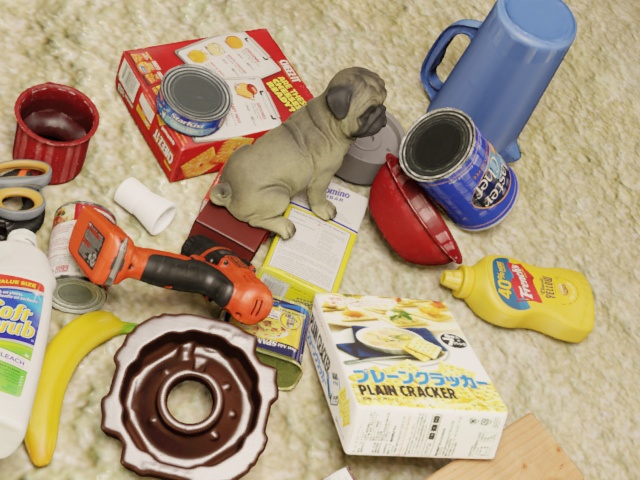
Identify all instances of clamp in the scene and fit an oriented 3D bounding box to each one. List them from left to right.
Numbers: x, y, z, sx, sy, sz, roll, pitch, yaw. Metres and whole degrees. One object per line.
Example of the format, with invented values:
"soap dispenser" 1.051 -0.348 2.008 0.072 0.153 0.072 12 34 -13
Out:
"clamp" -0.351 -0.014 1.135 0.120 0.039 0.171 15 44 -17

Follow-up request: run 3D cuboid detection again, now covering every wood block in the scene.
"wood block" 0.158 0.271 1.090 0.205 0.091 0.090 -23 65 -35

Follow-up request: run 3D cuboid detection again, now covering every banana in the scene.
"banana" -0.250 0.133 1.061 0.069 0.037 0.197 28 48 2

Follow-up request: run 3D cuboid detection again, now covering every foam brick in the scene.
"foam brick" -0.105 -0.006 1.224 0.078 0.051 0.053 29 47 1

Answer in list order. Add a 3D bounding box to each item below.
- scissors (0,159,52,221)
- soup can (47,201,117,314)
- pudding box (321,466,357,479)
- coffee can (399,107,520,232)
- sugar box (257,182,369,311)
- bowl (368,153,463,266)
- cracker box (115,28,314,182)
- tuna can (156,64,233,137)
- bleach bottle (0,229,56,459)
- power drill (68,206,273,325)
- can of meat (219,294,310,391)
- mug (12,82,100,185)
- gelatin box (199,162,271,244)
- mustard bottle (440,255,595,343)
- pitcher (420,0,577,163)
"scissors" -0.378 -0.045 1.121 0.201 0.016 0.096 -14 48 -23
"soup can" -0.254 0.018 1.130 0.068 0.069 0.102 11 50 -15
"pudding box" 0.002 0.283 1.023 0.113 0.039 0.090 -30 68 -8
"coffee can" 0.175 -0.086 1.330 0.140 0.103 0.103 39 31 -48
"sugar box" -0.008 0.002 1.265 0.093 0.048 0.176 25 44 -4
"bowl" 0.107 -0.025 1.297 0.162 0.055 0.162 51 15 -20
"cracker box" -0.125 -0.172 1.336 0.213 0.072 0.164 -17 63 -34
"tuna can" -0.147 -0.162 1.245 0.086 0.034 0.086 12 53 -16
"bleach bottle" -0.305 0.079 0.998 0.102 0.068 0.251 22 37 -22
"power drill" -0.157 0.019 1.092 0.187 0.057 0.185 16 10 -33
"can of meat" -0.064 0.104 1.151 0.102 0.058 0.084 18 47 -9
"mug" -0.305 -0.126 1.214 0.093 0.082 0.117 -1 55 -24
"gelatin box" -0.090 -0.044 1.276 0.089 0.030 0.073 26 47 -3
"mustard bottle" 0.239 0.065 1.310 0.191 0.058 0.096 12 50 -13
"pitcher" 0.232 -0.223 1.411 0.149 0.243 0.145 8 57 -12
